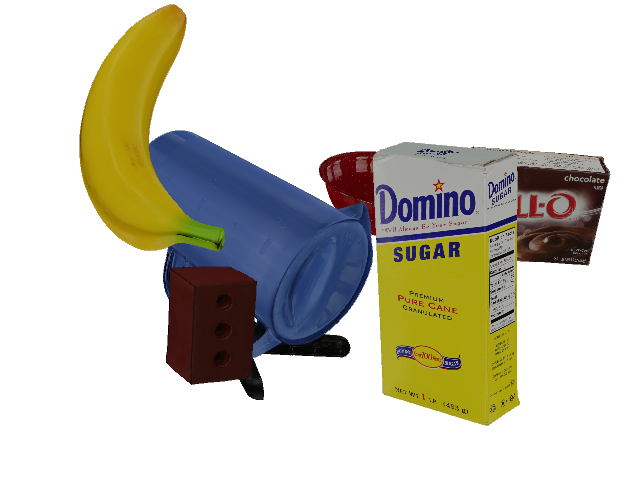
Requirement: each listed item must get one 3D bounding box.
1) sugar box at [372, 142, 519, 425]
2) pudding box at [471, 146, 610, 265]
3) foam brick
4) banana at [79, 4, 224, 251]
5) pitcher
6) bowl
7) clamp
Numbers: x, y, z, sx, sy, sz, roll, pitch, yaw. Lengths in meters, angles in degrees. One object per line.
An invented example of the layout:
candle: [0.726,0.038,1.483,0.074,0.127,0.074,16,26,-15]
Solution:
sugar box: [0.083,0.026,0.713,0.094,0.176,0.048,10,23,42]
pudding box: [0.176,-0.029,0.891,0.113,0.090,0.039,3,33,-2]
foam brick: [-0.083,0.062,0.809,0.052,0.078,0.051,-3,13,-29]
banana: [-0.099,-0.061,0.592,0.069,0.198,0.037,-5,-39,-12]
pitcher: [-0.084,-0.005,1.033,0.243,0.145,0.148,32,34,33]
bowl: [0.075,-0.047,1.205,0.162,0.055,0.162,7,26,-3]
clamp: [-0.093,0.123,1.232,0.210,0.036,0.164,14,21,29]
